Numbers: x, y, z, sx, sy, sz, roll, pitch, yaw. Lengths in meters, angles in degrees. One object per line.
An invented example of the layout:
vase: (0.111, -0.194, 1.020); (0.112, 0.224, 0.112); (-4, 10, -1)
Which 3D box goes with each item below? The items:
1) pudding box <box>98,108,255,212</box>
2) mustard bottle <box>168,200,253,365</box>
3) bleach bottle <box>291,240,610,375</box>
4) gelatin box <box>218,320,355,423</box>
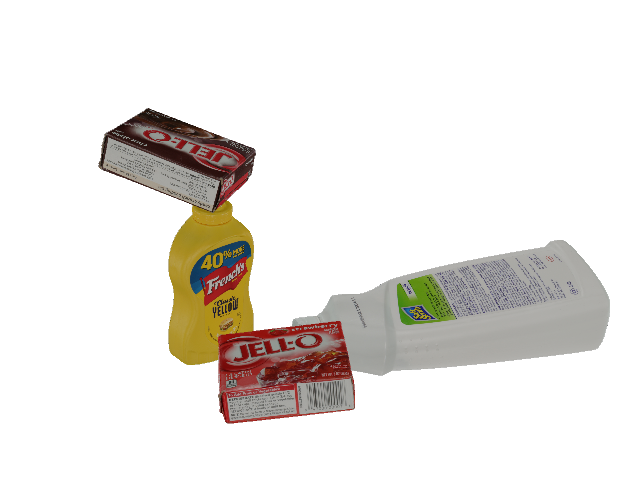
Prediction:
pudding box: (-0.124, -0.072, 0.937); (0.113, 0.039, 0.090); (19, 24, 8)
mustard bottle: (-0.113, 0.031, 1.112); (0.096, 0.192, 0.058); (-19, 34, -36)
bleach bottle: (0.099, 0.058, 0.862); (0.250, 0.068, 0.103); (-6, 34, -15)
gelatin box: (-0.025, 0.088, 0.724); (0.089, 0.030, 0.073); (-6, 26, -3)
